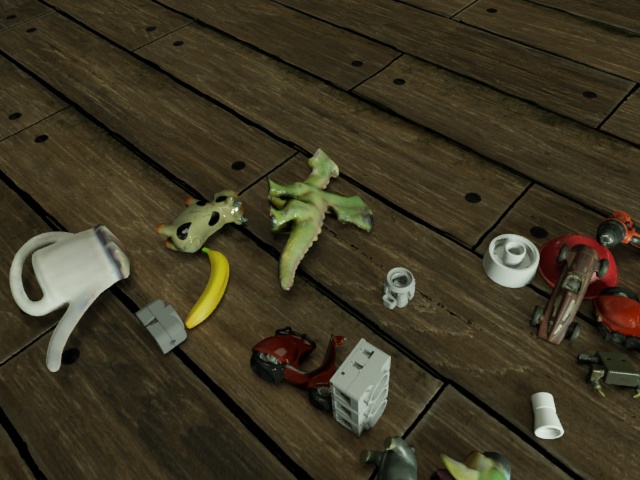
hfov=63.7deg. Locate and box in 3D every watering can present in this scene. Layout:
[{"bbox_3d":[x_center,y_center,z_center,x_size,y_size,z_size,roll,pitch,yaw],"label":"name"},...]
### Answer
[{"bbox_3d":[-0.490,0.088,1.037,0.226,0.101,0.353,-27,52,-21],"label":"watering can"}]

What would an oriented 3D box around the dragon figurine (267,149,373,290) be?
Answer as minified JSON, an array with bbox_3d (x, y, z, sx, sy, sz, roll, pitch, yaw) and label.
[{"bbox_3d":[0.003,-0.058,1.147,0.243,0.119,0.420,-3,49,-10],"label":"dragon figurine"}]
